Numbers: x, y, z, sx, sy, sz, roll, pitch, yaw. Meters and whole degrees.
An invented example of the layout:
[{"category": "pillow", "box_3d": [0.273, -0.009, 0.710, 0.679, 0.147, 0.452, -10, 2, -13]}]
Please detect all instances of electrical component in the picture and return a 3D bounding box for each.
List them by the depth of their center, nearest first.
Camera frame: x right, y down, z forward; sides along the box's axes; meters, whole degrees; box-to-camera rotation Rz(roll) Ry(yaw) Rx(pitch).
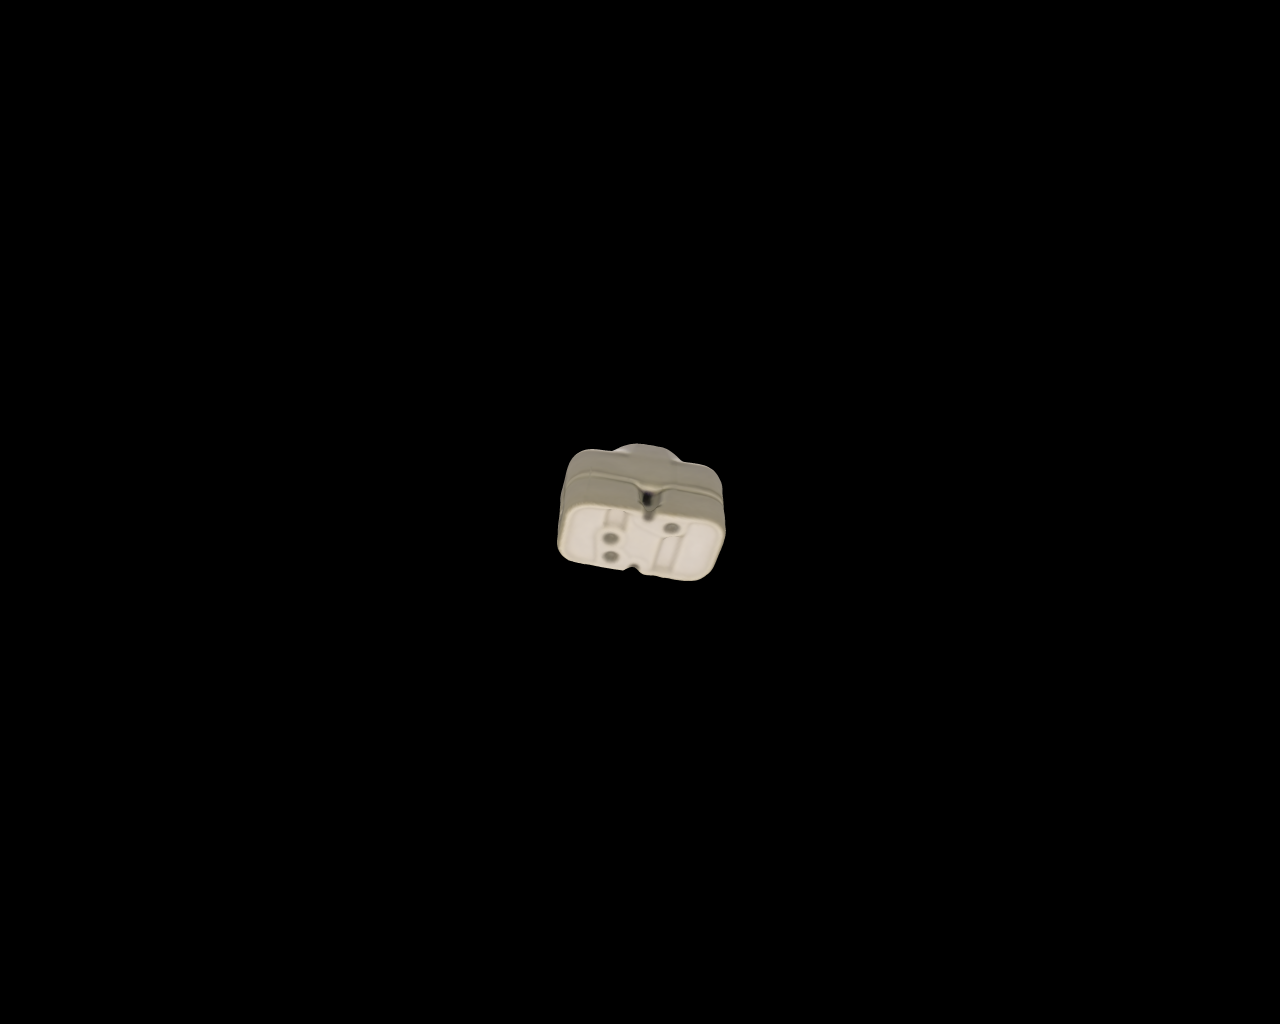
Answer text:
[{"category": "electrical component", "box_3d": [0.001, -0.003, 0.650, 0.095, 0.053, 0.059, 9, 44, -8]}]
